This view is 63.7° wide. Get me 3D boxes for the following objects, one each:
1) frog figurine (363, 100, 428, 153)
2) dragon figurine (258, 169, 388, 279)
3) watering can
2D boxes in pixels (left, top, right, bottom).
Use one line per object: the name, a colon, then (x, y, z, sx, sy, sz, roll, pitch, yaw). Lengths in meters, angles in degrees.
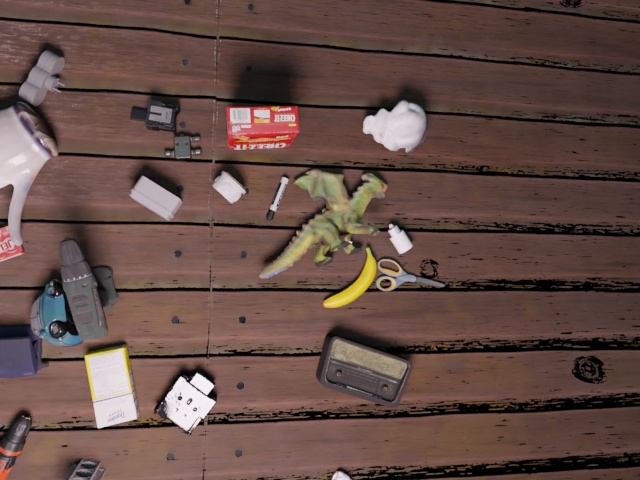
frog figurine: (0.202, -0.310, 1.381, 0.159, 0.124, 0.136, 15, 104, -20)
dragon figurine: (0.004, -0.068, 1.353, 0.412, 0.120, 0.246, -17, 72, -13)
watering can: (-0.721, -0.179, 1.210, 0.226, 0.103, 0.347, -34, 91, -11)
